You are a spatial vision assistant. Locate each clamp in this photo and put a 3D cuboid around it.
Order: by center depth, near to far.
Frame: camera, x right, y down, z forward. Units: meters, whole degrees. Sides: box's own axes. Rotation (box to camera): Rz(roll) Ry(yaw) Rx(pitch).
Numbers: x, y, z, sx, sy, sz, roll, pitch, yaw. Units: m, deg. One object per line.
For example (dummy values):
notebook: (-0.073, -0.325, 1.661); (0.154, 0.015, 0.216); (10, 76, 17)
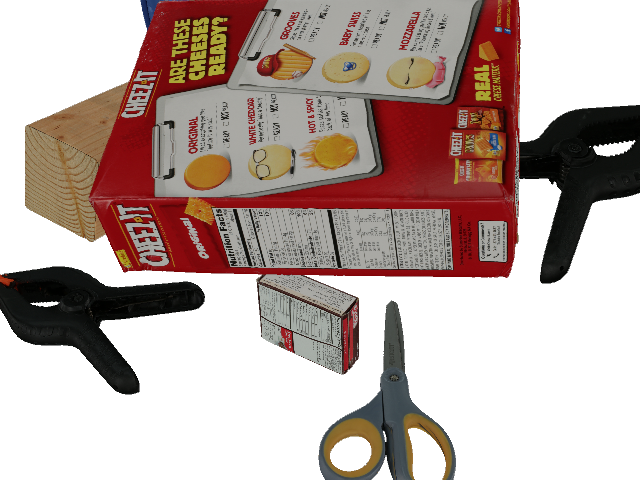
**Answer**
clamp: (0.193, -0.049, 0.807); (0.209, 0.036, 0.165); (-20, 46, -18)
clamp: (-0.181, 0.054, 0.858); (0.172, 0.039, 0.120); (22, 38, 22)

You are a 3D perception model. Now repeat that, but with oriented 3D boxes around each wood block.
wood block: (-0.183, -0.092, 1.048); (0.090, 0.091, 0.205); (26, 36, 22)

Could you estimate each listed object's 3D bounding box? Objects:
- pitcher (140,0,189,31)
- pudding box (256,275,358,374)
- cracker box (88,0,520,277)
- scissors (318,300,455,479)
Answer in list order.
pitcher: (0.001, -0.181, 0.799); (0.242, 0.149, 0.145); (-22, 39, -25)
pudding box: (-0.013, 0.084, 1.150); (0.114, 0.090, 0.039); (20, 44, 24)
cracker box: (0.001, -0.060, 0.589); (0.214, 0.164, 0.072); (0, -41, 11)
scissors: (0.034, 0.106, 0.736); (0.096, 0.016, 0.202); (-6, 33, -11)
